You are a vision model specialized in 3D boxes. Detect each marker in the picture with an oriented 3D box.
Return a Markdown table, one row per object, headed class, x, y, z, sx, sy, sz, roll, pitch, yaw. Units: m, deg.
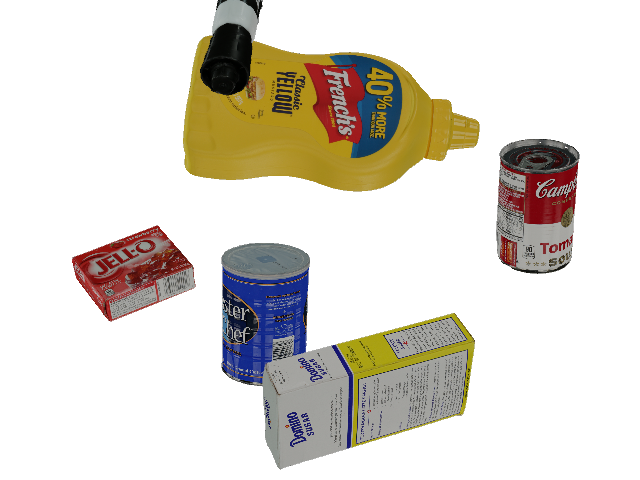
| class | x | y | z | sx | sy | sz | roll | pitch | yaw |
| --- | --- | --- | --- | --- | --- | --- | --- | --- | --- |
| marker | -0.032 | -0.102 | 0.436 | 0.020 | 0.121 | 0.020 | 3 | -42 | 2 |

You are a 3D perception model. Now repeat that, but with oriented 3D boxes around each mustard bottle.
| class | x | y | z | sx | sy | sz | roll | pitch | yaw |
| --- | --- | --- | --- | --- | --- | --- | --- | --- | --- |
| mustard bottle | 0.009 | -0.080 | 0.707 | 0.191 | 0.096 | 0.058 | 6 | -28 | -2 |

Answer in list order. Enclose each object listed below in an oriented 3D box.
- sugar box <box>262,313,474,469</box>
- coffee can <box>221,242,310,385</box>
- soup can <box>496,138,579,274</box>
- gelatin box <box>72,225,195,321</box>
| class | x | y | z | sx | sy | sz | roll | pitch | yaw |
| --- | --- | --- | --- | --- | --- | --- | --- | --- | --- |
| sugar box | 0.040 | 0.126 | 0.901 | 0.176 | 0.093 | 0.048 | -11 | 39 | -15 |
| coffee can | -0.065 | 0.085 | 1.255 | 0.103 | 0.140 | 0.103 | 2 | 20 | -1 |
| soup can | 0.191 | -0.030 | 0.945 | 0.068 | 0.102 | 0.068 | -3 | 28 | 1 |
| gelatin box | -0.169 | 0.028 | 0.965 | 0.089 | 0.030 | 0.073 | -22 | 42 | -25 |
